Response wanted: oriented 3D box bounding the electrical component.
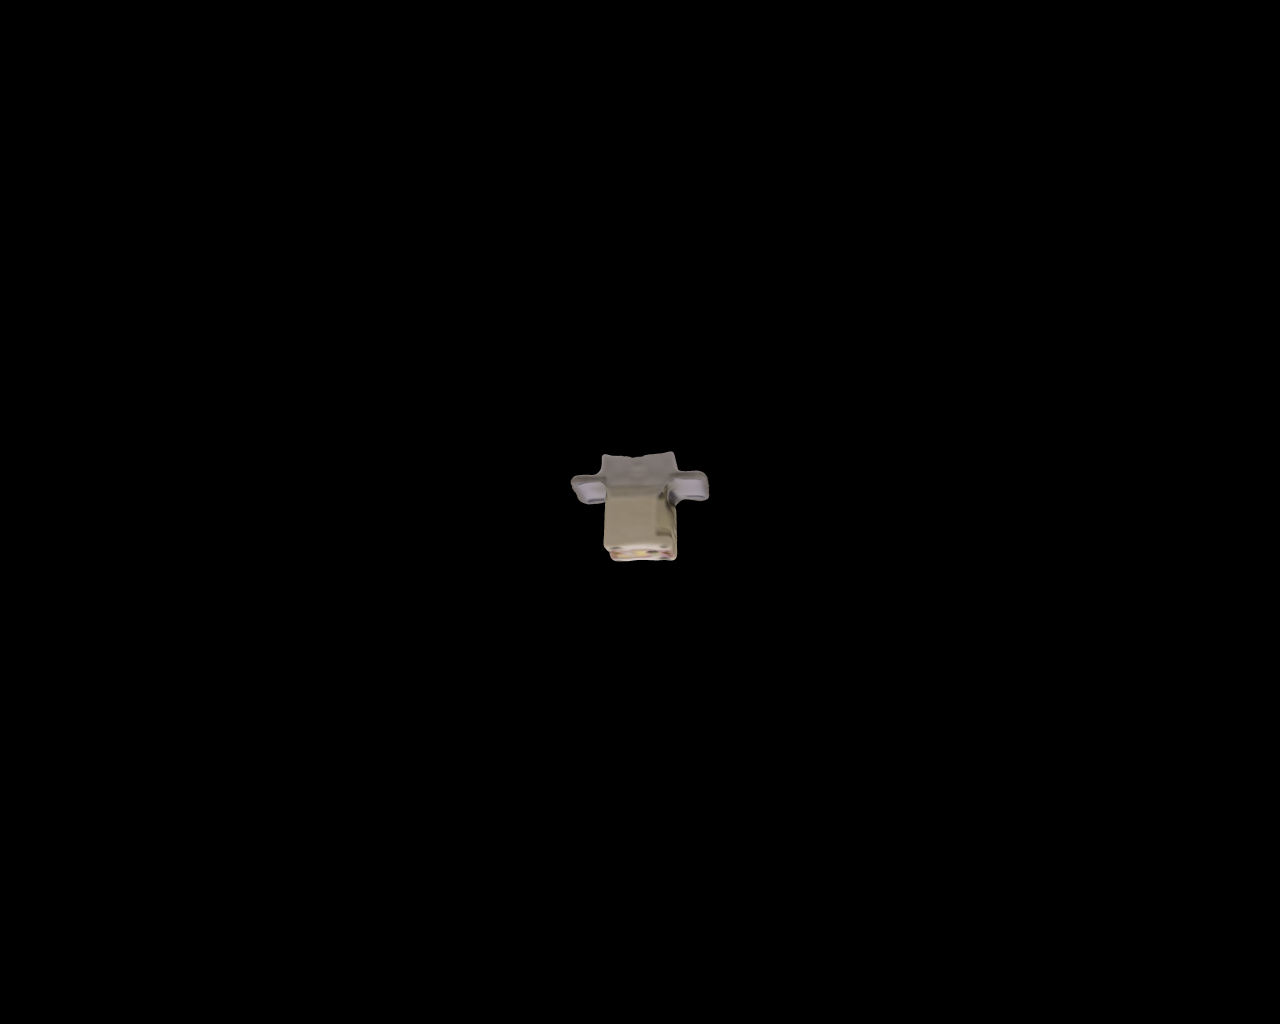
[{"bbox_3d":[0.001,-0.003,0.650,0.081,0.064,0.042,-2,-19,7],"label":"electrical component"}]
